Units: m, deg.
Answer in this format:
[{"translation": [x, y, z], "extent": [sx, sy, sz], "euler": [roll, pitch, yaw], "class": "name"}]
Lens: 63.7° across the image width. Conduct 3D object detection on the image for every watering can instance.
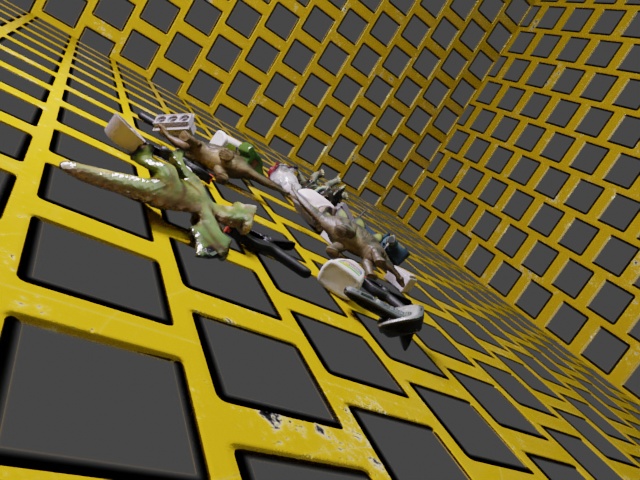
[{"translation": [0.006, -0.093, 1.847], "extent": [0.228, 0.104, 0.343], "euler": [42, 5, 42], "class": "watering can"}]

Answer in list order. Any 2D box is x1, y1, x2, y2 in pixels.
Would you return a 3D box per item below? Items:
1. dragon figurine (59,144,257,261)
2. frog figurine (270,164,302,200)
[{"translation": [-0.258, -0.057, 0.969], "extent": [0.245, 0.120, 0.412], "euler": [43, 22, 16], "class": "dragon figurine"}, {"translation": [-0.132, -0.218, 2.087], "extent": [0.136, 0.122, 0.162], "euler": [31, 41, -65], "class": "frog figurine"}]
